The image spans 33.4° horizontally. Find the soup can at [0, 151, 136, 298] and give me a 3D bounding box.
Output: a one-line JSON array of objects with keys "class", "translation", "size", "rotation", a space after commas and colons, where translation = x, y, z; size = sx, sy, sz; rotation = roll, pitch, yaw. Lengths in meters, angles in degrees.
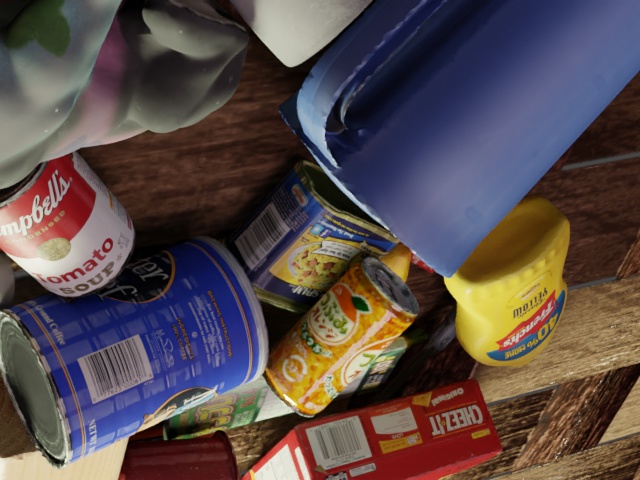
[{"class": "soup can", "translation": [-0.154, -0.019, 0.594], "size": [0.068, 0.068, 0.102], "rotation": [-30, 144, 1]}]

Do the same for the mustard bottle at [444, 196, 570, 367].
[{"class": "mustard bottle", "translation": [0.150, 0.049, 0.838], "size": [0.096, 0.058, 0.191], "rotation": [-35, 148, -10]}]

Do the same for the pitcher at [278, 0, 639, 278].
[{"class": "pitcher", "translation": [0.099, -0.109, 0.558], "size": [0.145, 0.149, 0.243], "rotation": [42, 99, -15]}]

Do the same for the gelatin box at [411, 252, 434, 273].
[{"class": "gelatin box", "translation": [0.090, -0.022, 0.784], "size": [0.089, 0.030, 0.073], "rotation": [-42, 142, 17]}]

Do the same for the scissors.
[{"class": "scissors", "translation": [0.118, 0.077, 0.911], "size": [0.096, 0.016, 0.202], "rotation": [2, 129, -48]}]

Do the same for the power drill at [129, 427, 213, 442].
[{"class": "power drill", "translation": [-0.134, 0.232, 0.912], "size": [0.184, 0.057, 0.188], "rotation": [-7, 138, -27]}]

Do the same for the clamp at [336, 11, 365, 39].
[{"class": "clamp", "translation": [0.080, -0.112, 0.665], "size": [0.164, 0.036, 0.210], "rotation": [-25, 140, -5]}]

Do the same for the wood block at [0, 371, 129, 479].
[{"class": "wood block", "translation": [-0.206, 0.172, 0.768], "size": [0.090, 0.090, 0.206], "rotation": [-7, 138, -29]}]

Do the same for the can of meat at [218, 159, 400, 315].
[{"class": "can of meat", "translation": [-0.005, 0.001, 0.726], "size": [0.084, 0.057, 0.101], "rotation": [-46, 140, 19]}]

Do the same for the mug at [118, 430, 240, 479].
[{"class": "mug", "translation": [-0.112, 0.195, 0.787], "size": [0.081, 0.093, 0.117], "rotation": [0, 142, -21]}]

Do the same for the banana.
[{"class": "banana", "translation": [0.046, 0.059, 0.830], "size": [0.069, 0.037, 0.198], "rotation": [-46, 159, -11]}]

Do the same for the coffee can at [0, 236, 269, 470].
[{"class": "coffee can", "translation": [-0.118, 0.067, 0.668], "size": [0.140, 0.103, 0.103], "rotation": [-22, 145, -30]}]

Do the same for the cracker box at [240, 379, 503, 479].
[{"class": "cracker box", "translation": [0.035, 0.196, 0.918], "size": [0.164, 0.072, 0.214], "rotation": [-12, 160, -22]}]
